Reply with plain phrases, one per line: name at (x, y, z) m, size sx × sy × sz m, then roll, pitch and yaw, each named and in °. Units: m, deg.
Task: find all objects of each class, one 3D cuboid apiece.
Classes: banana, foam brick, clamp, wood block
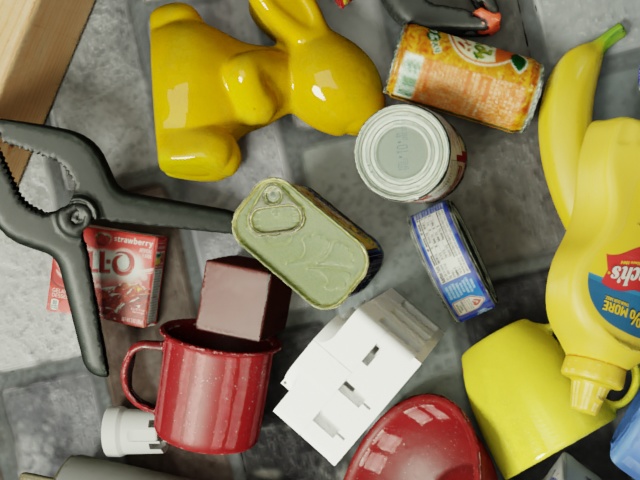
banana at (0.194, -0.054, 0.761) m, size 0.070 × 0.037 × 0.198 m, roll -6°, pitch 90°, yaw 13°
foam brick at (-0.055, 0.043, 0.804) m, size 0.051 × 0.078 × 0.053 m, roll 11°, pitch 94°, yaw 11°
clamp at (0.055, -0.200, 0.791) m, size 0.120 × 0.039 × 0.171 m, roll -45°, pitch 77°, yaw 11°
wood block at (-0.262, -0.142, 0.843) m, size 0.090 × 0.090 × 0.206 m, roll 26°, pitch 97°, yaw 11°
clamp at (-0.184, -0.008, 0.804) m, size 0.210 × 0.036 × 0.164 m, roll 37°, pitch 88°, yaw -13°

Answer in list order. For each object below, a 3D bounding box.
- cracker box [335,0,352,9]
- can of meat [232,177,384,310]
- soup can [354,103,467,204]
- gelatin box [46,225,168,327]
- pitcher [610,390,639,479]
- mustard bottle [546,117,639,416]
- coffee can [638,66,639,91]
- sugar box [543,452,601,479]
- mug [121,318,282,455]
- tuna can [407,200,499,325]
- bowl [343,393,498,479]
cracker box at (0.057, -0.290, 0.748) m, size 0.213 × 0.072 × 0.164 m, roll -33°, pitch 78°, yaw 1°
can of meat at (-0.005, 0.001, 0.787) m, size 0.102 × 0.084 × 0.057 m, roll 40°, pitch 100°, yaw 9°
soup can at (0.066, -0.060, 0.759) m, size 0.068 × 0.102 × 0.068 m, roll 0°, pitch 92°, yaw 14°
gelatin box at (-0.171, 0.027, 0.856) m, size 0.089 × 0.030 × 0.073 m, roll 9°, pitch 93°, yaw 13°
pitcher at (0.314, 0.174, 0.696) m, size 0.243 × 0.145 × 0.149 m, roll 32°, pitch 60°, yaw 14°
mustard bottle at (0.199, 0.022, 0.709) m, size 0.096 × 0.058 × 0.191 m, roll 21°, pitch 81°, yaw -26°
coffee can at (0.263, -0.113, 0.690) m, size 0.103 × 0.140 × 0.103 m, roll 0°, pitch 91°, yaw 13°
sugar box at (0.135, 0.238, 0.755) m, size 0.048 × 0.093 × 0.176 m, roll 40°, pitch 100°, yaw 9°
mug at (-0.092, 0.109, 0.806) m, size 0.117 × 0.093 × 0.081 m, roll 9°, pitch 99°, yaw -5°
tuna can at (0.095, 0.015, 0.763) m, size 0.034 × 0.086 × 0.086 m, roll -25°, pitch 86°, yaw 11°
bowl at (0.077, 0.194, 0.760) m, size 0.055 × 0.162 × 0.162 m, roll 25°, pitch 99°, yaw -27°
